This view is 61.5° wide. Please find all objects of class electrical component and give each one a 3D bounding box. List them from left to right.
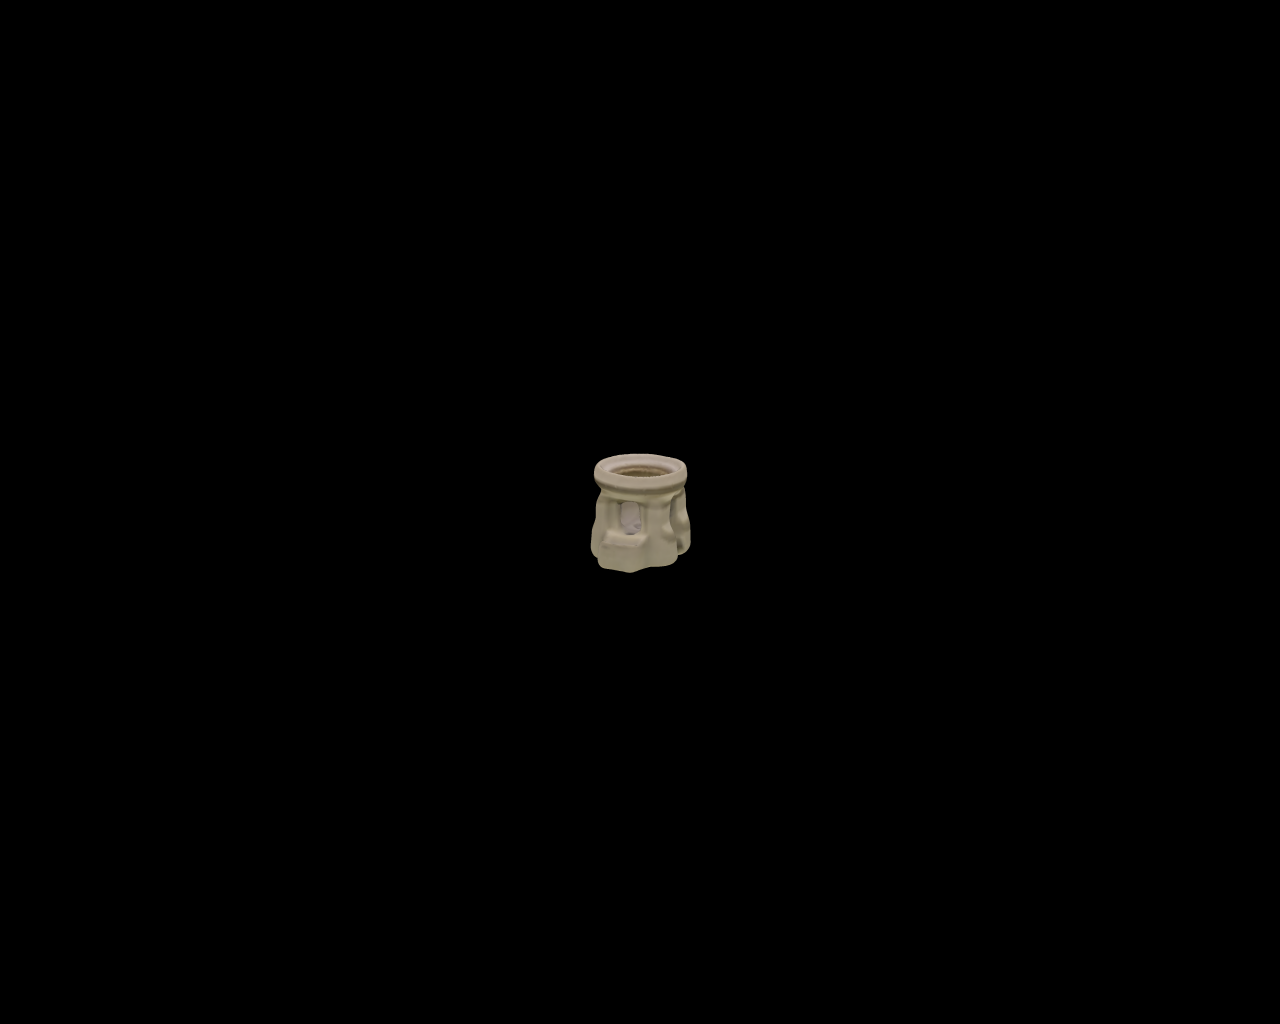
[{"bbox_3d":[0.001,-0.003,0.650,0.058,0.056,0.078,8,20,22],"label":"electrical component"}]
